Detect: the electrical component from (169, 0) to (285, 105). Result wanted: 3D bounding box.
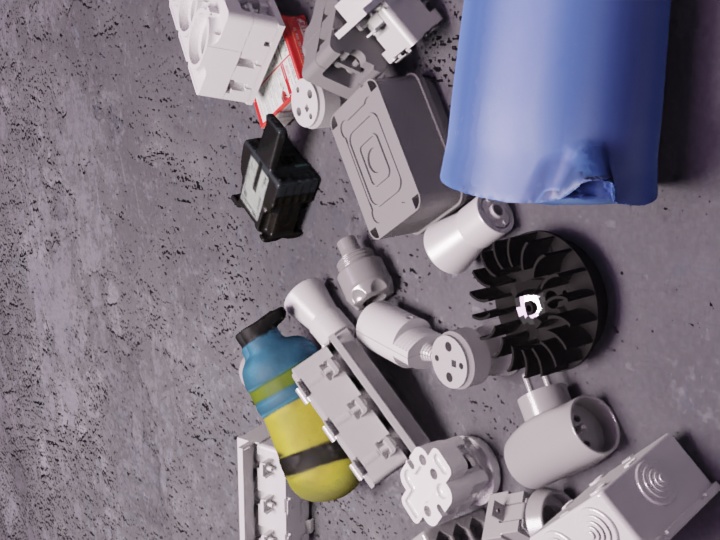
[{"bbox_3d":[-0.130,-0.236,0.990,0.089,0.062,0.150,-60,37,37],"label":"electrical component"}]

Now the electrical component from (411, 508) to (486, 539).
[{"bbox_3d":[0.069,0.238,0.879,0.047,0.066,0.076,63,143,21],"label":"electrical component"}]

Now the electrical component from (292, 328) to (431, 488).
[{"bbox_3d":[-0.002,0.120,0.915,0.121,0.063,0.078,53,168,11],"label":"electrical component"}]

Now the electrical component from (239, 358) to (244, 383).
[{"bbox_3d":[-0.081,0.120,1.079,0.077,0.044,0.079,-4,96,56],"label":"electrical component"}]

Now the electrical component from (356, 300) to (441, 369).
[{"bbox_3d":[0.038,0.058,0.891,0.081,0.043,0.043,25,119,50],"label":"electrical component"}]

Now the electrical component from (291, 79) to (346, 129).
[{"bbox_3d":[-0.024,-0.143,0.909,0.045,0.055,0.045,21,116,51],"label":"electrical component"}]

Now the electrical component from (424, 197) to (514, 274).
[{"bbox_3d":[0.083,-0.030,0.803,0.065,0.044,0.044,-39,68,48],"label":"electrical component"}]

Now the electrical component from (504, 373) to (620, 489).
[{"bbox_3d":[0.136,0.106,0.764,0.077,0.043,0.079,-44,58,48],"label":"electrical component"}]

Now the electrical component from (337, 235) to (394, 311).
[{"bbox_3d":[0.000,0.000,0.928,0.043,0.043,0.062,-52,56,48],"label":"electrical component"}]

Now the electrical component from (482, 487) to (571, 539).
[{"bbox_3d":[0.127,0.187,0.792,0.055,0.066,0.048,-25,40,47],"label":"electrical component"}]

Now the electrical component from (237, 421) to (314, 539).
[{"bbox_3d":[-0.086,0.225,1.099,0.063,0.079,0.121,11,110,30],"label":"electrical component"}]

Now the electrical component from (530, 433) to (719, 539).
[{"bbox_3d":[0.167,0.156,0.688,0.048,0.100,0.099,52,140,13],"label":"electrical component"}]

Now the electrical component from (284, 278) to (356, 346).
[{"bbox_3d":[-0.035,0.044,0.994,0.065,0.044,0.044,48,136,29],"label":"electrical component"}]

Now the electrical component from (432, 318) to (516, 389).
[{"bbox_3d":[0.088,0.063,0.810,0.045,0.055,0.045,21,117,51],"label":"electrical component"}]

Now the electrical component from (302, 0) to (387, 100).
[{"bbox_3d":[-0.010,-0.187,0.851,0.056,0.050,0.089,-34,41,54],"label":"electrical component"}]

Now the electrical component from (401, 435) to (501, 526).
[{"bbox_3d":[0.074,0.165,0.858,0.058,0.057,0.078,55,139,30],"label":"electrical component"}]

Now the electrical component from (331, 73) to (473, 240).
[{"bbox_3d":[0.033,-0.089,0.842,0.078,0.057,0.113,-36,70,53],"label":"electrical component"}]

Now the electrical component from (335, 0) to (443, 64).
[{"bbox_3d":[0.024,-0.194,0.810,0.063,0.081,0.042,49,147,-8],"label":"electrical component"}]
